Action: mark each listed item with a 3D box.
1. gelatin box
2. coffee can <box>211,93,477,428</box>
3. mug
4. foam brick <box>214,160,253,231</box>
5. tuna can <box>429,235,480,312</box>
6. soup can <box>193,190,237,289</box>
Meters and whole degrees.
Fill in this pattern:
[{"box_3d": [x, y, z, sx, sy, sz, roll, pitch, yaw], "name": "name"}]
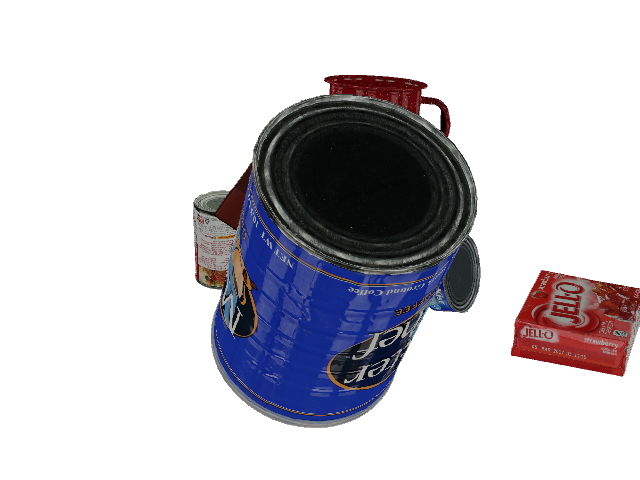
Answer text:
[{"box_3d": [0.174, 0.053, 0.716, 0.073, 0.030, 0.089, 11, 24, 20], "name": "gelatin box"}, {"box_3d": [0.006, 0.014, 0.522, 0.102, 0.103, 0.140, 0, -37, -15], "name": "coffee can"}, {"box_3d": [0.059, -0.103, 0.967, 0.117, 0.081, 0.093, 2, 15, -6], "name": "mug"}, {"box_3d": [-0.025, -0.023, 0.752, 0.078, 0.053, 0.051, 35, -31, -2], "name": "foam brick"}, {"box_3d": [0.140, 0.035, 1.154, 0.034, 0.086, 0.086, 1, 0, 34], "name": "tuna can"}, {"box_3d": [-0.120, -0.001, 1.291, 0.068, 0.102, 0.068, 1, 26, -1], "name": "soup can"}]
